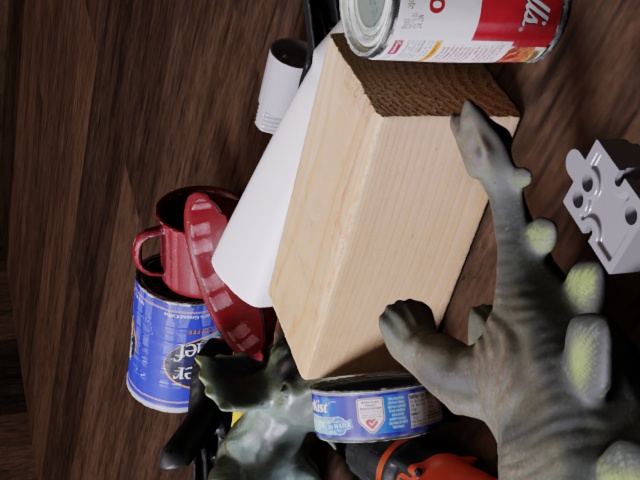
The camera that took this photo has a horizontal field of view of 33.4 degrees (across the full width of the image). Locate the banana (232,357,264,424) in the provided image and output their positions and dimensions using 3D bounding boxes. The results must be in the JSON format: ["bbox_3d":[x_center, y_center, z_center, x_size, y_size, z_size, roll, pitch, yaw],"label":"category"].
[{"bbox_3d":[-0.090,0.178,1.085,0.198,0.037,0.069,124,137,-56],"label":"banana"}]

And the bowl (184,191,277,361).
[{"bbox_3d":[-0.064,0.026,0.946,0.162,0.055,0.162,48,148,43],"label":"bowl"}]

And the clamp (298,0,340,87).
[{"bbox_3d":[0.013,-0.125,0.786,0.120,0.039,0.171,-130,37,-63],"label":"clamp"}]

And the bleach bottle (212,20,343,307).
[{"bbox_3d":[0.011,-0.068,0.735,0.068,0.102,0.251,44,126,23],"label":"bleach bottle"}]

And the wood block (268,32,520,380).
[{"bbox_3d":[0.038,-0.018,0.671,0.090,0.090,0.206,-115,30,-44],"label":"wood block"}]

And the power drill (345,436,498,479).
[{"bbox_3d":[0.066,0.221,0.682,0.185,0.057,0.188,-169,77,-67],"label":"power drill"}]

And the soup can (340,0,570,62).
[{"bbox_3d":[0.069,-0.128,0.561,0.069,0.102,0.068,177,90,-68],"label":"soup can"}]

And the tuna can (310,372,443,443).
[{"bbox_3d":[0.037,0.108,0.698,0.086,0.086,0.034,172,93,-68],"label":"tuna can"}]

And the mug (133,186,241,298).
[{"bbox_3d":[-0.127,0.006,1.054,0.093,0.117,0.081,49,143,47],"label":"mug"}]

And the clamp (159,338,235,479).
[{"bbox_3d":[-0.102,0.162,0.945,0.164,0.036,0.210,82,-170,-49],"label":"clamp"}]

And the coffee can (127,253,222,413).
[{"bbox_3d":[-0.149,0.097,1.133,0.103,0.102,0.140,-124,37,-52],"label":"coffee can"}]
